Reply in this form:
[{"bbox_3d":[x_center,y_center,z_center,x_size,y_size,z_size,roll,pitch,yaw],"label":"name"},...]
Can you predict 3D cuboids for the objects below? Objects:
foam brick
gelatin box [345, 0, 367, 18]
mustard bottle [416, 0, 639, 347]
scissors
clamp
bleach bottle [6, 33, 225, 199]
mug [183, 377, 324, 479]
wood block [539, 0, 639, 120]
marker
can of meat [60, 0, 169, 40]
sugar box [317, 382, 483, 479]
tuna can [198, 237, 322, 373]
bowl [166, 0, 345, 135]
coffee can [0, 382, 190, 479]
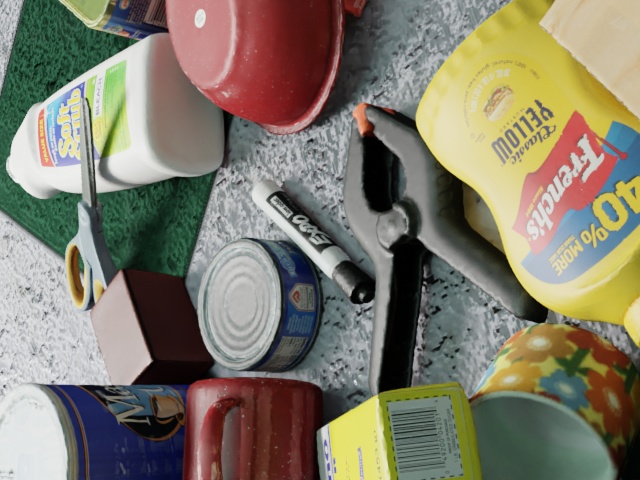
[{"bbox_3d":[-0.119,0.068,0.745,0.053,0.051,0.078,-47,53,33],"label":"foam brick"},{"bbox_3d":[0.007,-0.188,0.662,0.089,0.030,0.073,41,113,43],"label":"gelatin box"},{"bbox_3d":[0.123,-0.021,0.493,0.096,0.058,0.192,-45,54,25],"label":"mustard bottle"},{"bbox_3d":[-0.157,-0.001,0.772,0.096,0.016,0.202,52,145,24],"label":"scissors"},{"bbox_3d":[0.047,0.005,0.586,0.120,0.039,0.171,-43,51,28],"label":"clamp"},{"bbox_3d":[-0.172,-0.074,0.816,0.251,0.067,0.102,-15,75,48],"label":"bleach bottle"},{"bbox_3d":[-0.043,0.122,0.614,0.093,0.117,0.081,-4,75,19],"label":"mug"},{"bbox_3d":[0.194,-0.136,0.408,0.206,0.090,0.090,-56,48,26],"label":"wood block"},{"bbox_3d":[-0.004,0.001,0.655,0.121,0.020,0.020,45,117,40],"label":"marker"},{"bbox_3d":[-0.138,-0.182,0.776,0.102,0.083,0.057,42,115,41],"label":"can of meat"},{"bbox_3d":[0.034,0.127,0.514,0.176,0.048,0.093,124,141,-71],"label":"sugar box"},{"bbox_3d":[-0.040,0.041,0.676,0.086,0.033,0.086,-8,79,46],"label":"tuna can"},{"bbox_3d":[-0.052,-0.143,0.666,0.162,0.055,0.162,26,122,52],"label":"bowl"},{"bbox_3d":[-0.124,0.142,0.675,0.103,0.140,0.103,-8,78,46],"label":"coffee can"}]
